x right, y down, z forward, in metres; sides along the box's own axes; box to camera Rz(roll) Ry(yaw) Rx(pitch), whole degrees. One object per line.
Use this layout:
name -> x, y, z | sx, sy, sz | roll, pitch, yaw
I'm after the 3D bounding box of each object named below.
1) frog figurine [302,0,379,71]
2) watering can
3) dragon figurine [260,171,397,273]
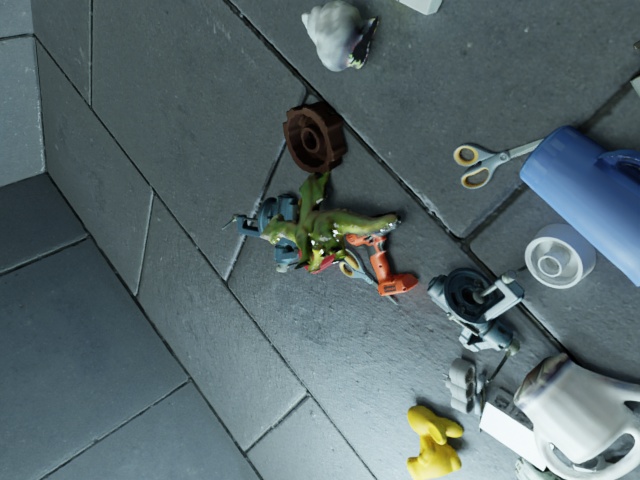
frog figurine -> 0.019, -0.415, 1.025 | 0.160, 0.124, 0.134 | 33, 156, 15
watering can -> 0.502, 0.299, 0.940 | 0.227, 0.105, 0.341 | 45, 126, 24
dragon figurine -> 0.004, -0.063, 1.245 | 0.405, 0.122, 0.247 | -29, 64, 35
